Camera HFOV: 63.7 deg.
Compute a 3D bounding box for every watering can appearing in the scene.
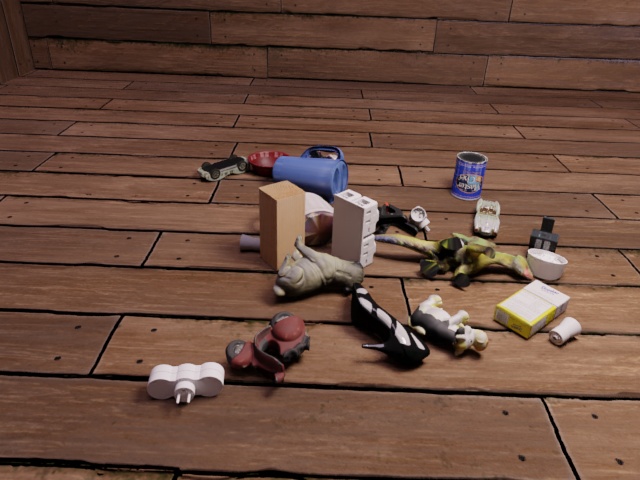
[{"bbox_3d":[0.005,-0.077,1.534,0.348,0.102,0.228,-2,30,-26],"label":"watering can"}]

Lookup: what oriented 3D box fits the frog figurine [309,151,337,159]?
[{"bbox_3d":[0.025,-0.258,1.869,0.137,0.123,0.158,3,-7,19],"label":"frog figurine"}]

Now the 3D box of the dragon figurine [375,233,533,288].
[{"bbox_3d":[0.371,0.027,1.408,0.412,0.121,0.244,21,18,25],"label":"dragon figurine"}]
